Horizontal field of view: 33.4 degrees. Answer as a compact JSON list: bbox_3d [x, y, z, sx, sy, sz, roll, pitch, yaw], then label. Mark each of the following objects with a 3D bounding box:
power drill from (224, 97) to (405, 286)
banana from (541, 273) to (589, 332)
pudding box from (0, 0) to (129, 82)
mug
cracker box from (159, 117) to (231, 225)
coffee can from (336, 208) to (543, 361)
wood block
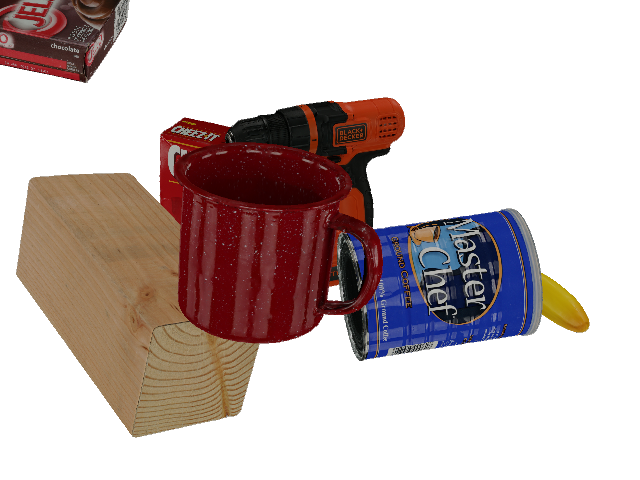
[{"bbox_3d":[-0.004,-0.045,1.056,0.184,0.188,0.057,-10,28,-21],"label":"power drill"},{"bbox_3d":[0.183,0.047,1.088,0.198,0.069,0.037,13,-38,26],"label":"banana"},{"bbox_3d":[-0.206,-0.171,0.829,0.090,0.039,0.113,13,36,1],"label":"pudding box"},{"bbox_3d":[-0.022,0.004,0.564,0.117,0.081,0.093,15,25,17],"label":"mug"},{"bbox_3d":[-0.114,-0.028,1.316,0.164,0.214,0.072,14,29,18],"label":"cracker box"},{"bbox_3d":[0.091,0.034,0.845,0.140,0.103,0.103,-8,1,-7],"label":"coffee can"},{"bbox_3d":[-0.138,0.038,0.779,0.090,0.091,0.206,-6,33,-38],"label":"wood block"}]
